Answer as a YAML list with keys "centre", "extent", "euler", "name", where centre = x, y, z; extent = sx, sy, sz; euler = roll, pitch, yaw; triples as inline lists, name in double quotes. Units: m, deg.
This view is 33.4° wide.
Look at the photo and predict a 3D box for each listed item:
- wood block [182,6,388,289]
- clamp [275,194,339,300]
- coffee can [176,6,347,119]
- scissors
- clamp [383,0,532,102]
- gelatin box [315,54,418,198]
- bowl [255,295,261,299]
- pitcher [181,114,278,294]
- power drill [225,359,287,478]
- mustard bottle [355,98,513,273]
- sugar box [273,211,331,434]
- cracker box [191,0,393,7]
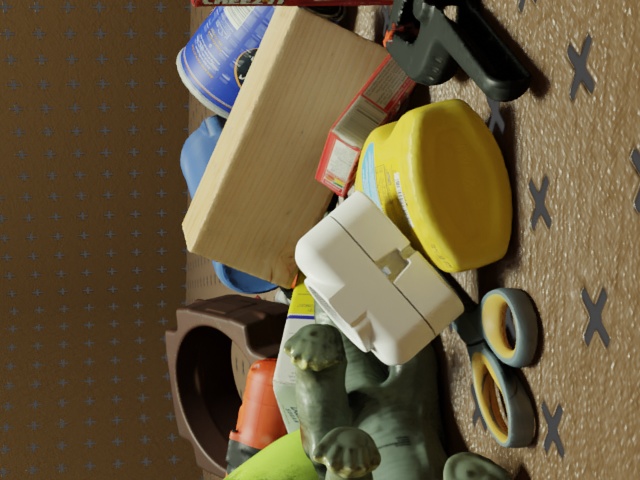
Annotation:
- centre: [-0.029, -0.079, 0.866]
  extent: [0.206, 0.090, 0.090]
  euler: [-66, 16, 10]
  name: "wood block"
- centre: [-0.007, 0.001, 0.998]
  extent: [0.171, 0.039, 0.120]
  euler: [-35, -57, -77]
  name: "clamp"
- centre: [-0.056, -0.194, 1.009]
  extent: [0.140, 0.102, 0.103]
  euler: [-47, 37, 32]
  name: "coffee can"
- centre: [0.093, 0.037, 0.646]
  extent: [0.202, 0.016, 0.096]
  euler: [-106, 19, -52]
  name: "scissors"
- centre: [0.076, -0.157, 0.637]
  extent: [0.210, 0.036, 0.164]
  euler: [-167, 76, -79]
  name: "clamp"
- centre: [0.036, -0.084, 0.770]
  extent: [0.089, 0.030, 0.073]
  euler: [-53, -7, -25]
  name: "gelatin box"
- centre: [-0.050, 0.148, 1.323]
  extent: [0.162, 0.055, 0.162]
  euler: [177, 90, -79]
  name: "bowl"
- centre: [-0.095, -0.037, 1.374]
  extent: [0.145, 0.149, 0.243]
  euler: [-57, 31, 27]
  name: "pitcher"
- centre: [-0.031, 0.189, 0.976]
  extent: [0.187, 0.057, 0.184]
  euler: [-11, -66, -73]
  name: "power drill"
- centre: [0.061, -0.030, 0.679]
  extent: [0.192, 0.058, 0.096]
  euler: [176, 76, -79]
  name: "mustard bottle"
- centre: [0.003, 0.071, 0.881]
  extent: [0.093, 0.048, 0.176]
  euler: [77, -158, -48]
  name: "sugar box"
- centre: [-0.013, -0.275, 0.748]
  extent: [0.072, 0.164, 0.214]
  euler: [160, 107, -82]
  name: "cracker box"
